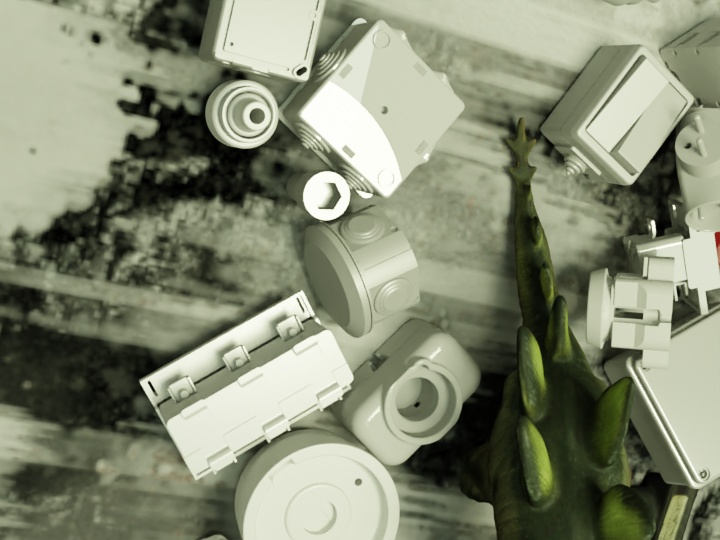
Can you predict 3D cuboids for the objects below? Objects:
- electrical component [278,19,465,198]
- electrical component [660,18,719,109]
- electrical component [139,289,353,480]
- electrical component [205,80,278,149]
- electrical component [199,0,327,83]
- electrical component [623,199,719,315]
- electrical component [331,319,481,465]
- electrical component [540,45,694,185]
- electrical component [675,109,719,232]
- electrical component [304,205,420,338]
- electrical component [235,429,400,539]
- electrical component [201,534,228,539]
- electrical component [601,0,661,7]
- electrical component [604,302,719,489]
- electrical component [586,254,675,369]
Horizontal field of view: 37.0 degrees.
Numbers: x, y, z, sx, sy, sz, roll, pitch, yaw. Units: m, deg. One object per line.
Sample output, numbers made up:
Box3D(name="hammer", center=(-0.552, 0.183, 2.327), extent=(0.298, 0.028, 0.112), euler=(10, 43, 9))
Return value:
Box3D(name="electrical component", center=(0.008, -0.106, 0.711), extent=(0.100, 0.048, 0.099), euler=(42, 84, -20))
Box3D(name="electrical component", center=(0.271, -0.151, 0.771), extent=(0.056, 0.089, 0.050), euler=(-33, 108, -11))
Box3D(name="electrical component", center=(-0.070, 0.078, 0.707), extent=(0.121, 0.063, 0.078), euler=(-29, 107, -12))
Box3D(name="electrical component", center=(-0.072, -0.098, 0.676), extent=(0.043, 0.062, 0.043), euler=(-3, 101, -19))
Box3D(name="electrical component", center=(-0.058, -0.169, 0.668), extent=(0.062, 0.061, 0.096), euler=(11, 95, -21))
Box3D(name="electrical component", center=(0.232, -0.008, 0.803), extent=(0.064, 0.042, 0.081), euler=(-13, 104, 1))
Box3D(name="electrical component", center=(0.034, 0.085, 0.746), extent=(0.095, 0.059, 0.053), euler=(-44, 110, -7))
Box3D(name="electrical component", center=(0.180, -0.105, 0.763), extent=(0.062, 0.061, 0.096), euler=(39, 86, -21))
Box3D(name="electrical component", center=(0.242, -0.078, 0.747), extent=(0.079, 0.044, 0.077), euler=(45, 42, -53))
Box3D(name="electrical component", center=(0.000, 0.000, 0.710), extent=(0.051, 0.080, 0.080), euler=(-25, 107, -19))
Box3D(name="electrical component", center=(-0.034, 0.161, 0.736), extent=(0.108, 0.060, 0.108), euler=(-3, 100, -19))
Box3D(name="electrical component", center=(-0.093, 0.214, 0.739), extent=(0.035, 0.035, 0.061), euler=(-32, 110, -12))
Box3D(name="electrical component", center=(0.188, -0.206, 0.758), extent=(0.062, 0.048, 0.048), euler=(14, 95, -28))
Box3D(name="electrical component", center=(0.260, 0.092, 0.814), extent=(0.109, 0.056, 0.108), euler=(-27, 87, -13))
Box3D(name="electrical component", center=(0.191, 0.028, 0.763), extent=(0.057, 0.058, 0.078), euler=(4, 98, 15))
